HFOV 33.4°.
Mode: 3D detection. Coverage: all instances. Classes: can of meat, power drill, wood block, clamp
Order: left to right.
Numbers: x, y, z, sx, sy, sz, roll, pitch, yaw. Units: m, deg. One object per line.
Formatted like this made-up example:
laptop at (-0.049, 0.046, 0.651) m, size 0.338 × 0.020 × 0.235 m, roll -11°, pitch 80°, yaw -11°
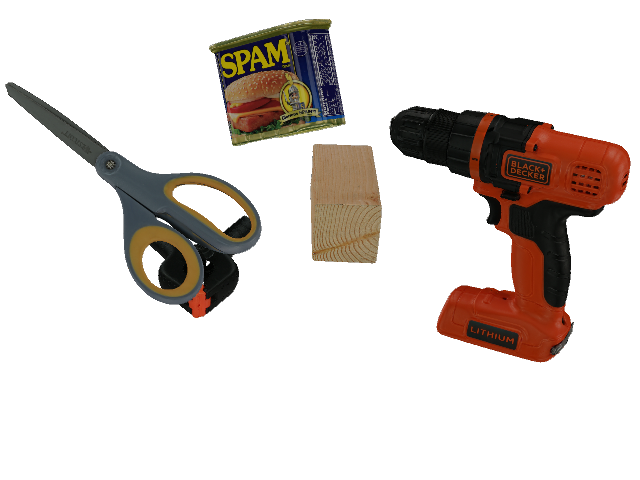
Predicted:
clamp at (-0.114, 0.019, 1.081) m, size 0.120 × 0.039 × 0.171 m, roll -11°, pitch 34°, yaw -11°
can of meat at (-0.034, -0.126, 0.861) m, size 0.102 × 0.084 × 0.057 m, roll -8°, pitch 6°, yaw 35°
wood block at (0.033, -0.057, 1.523) m, size 0.091 × 0.090 × 0.206 m, roll 2°, pitch 28°, yaw -3°
power drill at (0.135, -0.007, 0.830) m, size 0.185 × 0.188 × 0.057 m, roll 16°, pitch 33°, yaw 25°

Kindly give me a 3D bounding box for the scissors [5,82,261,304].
scissors at (-0.136, -0.027, 0.685) m, size 0.202 × 0.096 × 0.016 m, roll 22°, pitch -15°, yaw 10°
